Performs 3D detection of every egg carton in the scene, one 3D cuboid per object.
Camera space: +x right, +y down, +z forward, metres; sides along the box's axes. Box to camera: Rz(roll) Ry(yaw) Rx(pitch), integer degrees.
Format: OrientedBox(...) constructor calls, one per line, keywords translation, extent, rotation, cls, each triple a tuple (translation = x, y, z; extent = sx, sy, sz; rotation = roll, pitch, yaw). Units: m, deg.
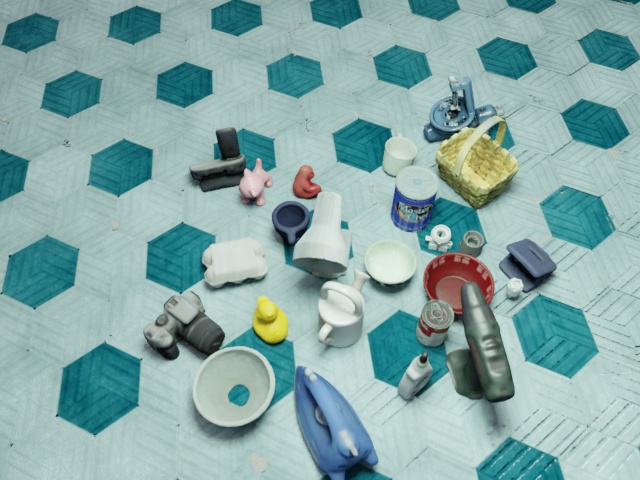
OrientedBox(translation=(-0.199, 0.053, 1.345), extent=(0.150, 0.069, 0.107), rotation=(-12, 58, -8), cls="egg carton")

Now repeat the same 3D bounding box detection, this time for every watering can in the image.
OrientedBox(translation=(0.047, 0.138, 1.215), extent=(0.101, 0.194, 0.173), rotation=(8, 57, 6), cls="watering can")

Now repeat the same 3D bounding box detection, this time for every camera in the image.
OrientedBox(translation=(-0.285, 0.194, 1.234), extent=(0.136, 0.101, 0.143), rotation=(33, 63, 20), cls="camera")

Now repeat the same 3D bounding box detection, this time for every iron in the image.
OrientedBox(translation=(0.011, 0.333, 1.119), extent=(0.119, 0.141, 0.257), rotation=(-25, 60, -15), cls="iron")

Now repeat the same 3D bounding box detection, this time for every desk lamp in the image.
OrientedBox(translation=(0.012, 0.005, 1.290), extent=(0.118, 0.214, 0.203), rotation=(7, 57, 5), cls="desk lamp")

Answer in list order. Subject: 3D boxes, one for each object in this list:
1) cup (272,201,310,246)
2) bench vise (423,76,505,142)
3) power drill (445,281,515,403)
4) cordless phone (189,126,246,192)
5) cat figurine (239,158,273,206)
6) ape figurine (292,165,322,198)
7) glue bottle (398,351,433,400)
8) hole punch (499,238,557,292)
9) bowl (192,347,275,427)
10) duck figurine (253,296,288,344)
OrientedBox(translation=(-0.067, -0.022, 1.379), extent=(0.091, 0.095, 0.117), rotation=(-4, 57, -2), cls="cup")
OrientedBox(translation=(0.386, -0.361, 1.524), extent=(0.207, 0.220, 0.121), rotation=(-22, 59, -13), cls="bench vise")
OrientedBox(translation=(0.314, 0.225, 1.150), extent=(0.075, 0.208, 0.229), rotation=(-11, 57, -6), cls="power drill")
OrientedBox(translation=(-0.266, -0.219, 1.453), extent=(0.148, 0.185, 0.094), rotation=(-17, 58, -10), cls="cordless phone")
OrientedBox(translation=(-0.166, -0.148, 1.447), extent=(0.067, 0.118, 0.128), rotation=(10, 57, 7), cls="cat figurine")
OrientedBox(translation=(-0.035, -0.155, 1.467), extent=(0.076, 0.092, 0.077), rotation=(-14, 58, -9), cls="ape figurine")
OrientedBox(translation=(0.197, 0.262, 1.146), extent=(0.078, 0.173, 0.037), rotation=(-39, 64, -22), cls="glue bottle")
OrientedBox(translation=(0.488, 0.047, 1.336), extent=(0.101, 0.091, 0.108), rotation=(-30, 62, -18), cls="hole punch")
OrientedBox(translation=(-0.172, 0.309, 1.175), extent=(0.167, 0.075, 0.167), rotation=(0, 57, 0), cls="bowl")
OrientedBox(translation=(-0.111, 0.170, 1.259), extent=(0.077, 0.086, 0.104), rotation=(-22, 59, -13), cls="duck figurine")
